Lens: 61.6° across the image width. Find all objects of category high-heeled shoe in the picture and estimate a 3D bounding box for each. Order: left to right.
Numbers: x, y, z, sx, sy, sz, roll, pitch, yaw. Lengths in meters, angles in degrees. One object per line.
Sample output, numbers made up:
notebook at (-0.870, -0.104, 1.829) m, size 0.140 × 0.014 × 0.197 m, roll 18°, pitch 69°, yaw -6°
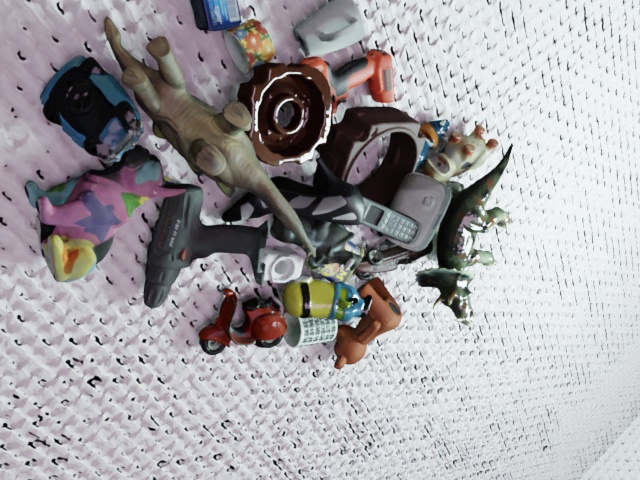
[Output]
high-heeled shoe at (-0.046, -0.048, 0.975) m, size 0.249 × 0.086 × 0.145 m, roll -26°, pitch 107°, yaw 19°

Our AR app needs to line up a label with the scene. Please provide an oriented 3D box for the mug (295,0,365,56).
mug at (0.018, -0.358, 0.928) m, size 0.107 × 0.110 × 0.080 m, roll -29°, pitch 129°, yaw -3°

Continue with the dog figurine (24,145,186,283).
dog figurine at (-0.323, -0.045, 0.837) m, size 0.219 × 0.109 × 0.191 m, roll -17°, pitch 118°, yaw -30°

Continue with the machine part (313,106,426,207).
machine part at (0.097, -0.151, 1.042) m, size 0.201 × 0.087 × 0.200 m, roll -12°, pitch 132°, yaw -38°

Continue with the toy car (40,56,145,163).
toy car at (-0.311, -0.180, 0.777) m, size 0.109 × 0.162 × 0.103 m, roll -49°, pitch 168°, yaw 4°

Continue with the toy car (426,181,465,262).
toy car at (0.296, -0.042, 1.278) m, size 0.073 × 0.056 × 0.201 m, roll -8°, pitch 114°, yaw -31°

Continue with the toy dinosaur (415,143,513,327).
toy dinosaur at (0.318, -0.022, 1.184) m, size 0.192 × 0.131 × 0.404 m, roll -3°, pitch 106°, yaw -48°

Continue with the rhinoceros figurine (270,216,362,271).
rhinoceros figurine at (-0.002, -0.003, 1.045) m, size 0.190 × 0.073 × 0.112 m, roll 25°, pitch 85°, yaw -13°

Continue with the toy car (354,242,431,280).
toy car at (0.166, 0.042, 1.209) m, size 0.202 × 0.053 × 0.089 m, roll -18°, pitch 159°, yaw -28°

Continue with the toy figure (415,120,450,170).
toy figure at (0.219, -0.207, 1.153) m, size 0.058 × 0.064 × 0.154 m, roll 42°, pitch 77°, yaw -1°

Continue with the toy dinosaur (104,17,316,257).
toy dinosaur at (-0.159, -0.144, 0.817) m, size 0.105 × 0.198 × 0.471 m, roll -43°, pitch 95°, yaw -11°

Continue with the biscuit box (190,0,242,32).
biscuit box at (-0.171, -0.418, 0.798) m, size 0.059 × 0.063 × 0.202 m, roll -22°, pitch 122°, yaw -25°

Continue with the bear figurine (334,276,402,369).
bear figurine at (0.088, 0.194, 1.226) m, size 0.196 × 0.132 × 0.120 m, roll -41°, pitch 171°, yaw 25°

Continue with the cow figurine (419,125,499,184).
cow figurine at (0.297, -0.175, 1.196) m, size 0.195 × 0.086 × 0.127 m, roll -23°, pitch 150°, yaw -38°

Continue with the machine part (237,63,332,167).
machine part at (-0.059, -0.209, 0.893) m, size 0.179 × 0.056 × 0.179 m, roll -17°, pitch 120°, yaw -32°

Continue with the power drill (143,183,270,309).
power drill at (-0.194, 0.025, 0.933) m, size 0.207 × 0.086 × 0.231 m, roll 11°, pitch 101°, yaw 2°

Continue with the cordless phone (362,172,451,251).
cordless phone at (0.147, -0.072, 1.037) m, size 0.184 × 0.089 × 0.146 m, roll 21°, pitch 100°, yaw -25°

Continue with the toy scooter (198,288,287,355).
toy scooter at (-0.148, 0.152, 1.061) m, size 0.184 × 0.075 × 0.135 m, roll -4°, pitch 112°, yaw -27°

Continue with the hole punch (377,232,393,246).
hole punch at (0.179, -0.059, 1.185) m, size 0.142 × 0.092 × 0.115 m, roll -26°, pitch 155°, yaw -22°

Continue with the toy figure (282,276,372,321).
toy figure at (0.013, 0.125, 1.102) m, size 0.180 × 0.089 × 0.082 m, roll 15°, pitch 134°, yaw -8°
